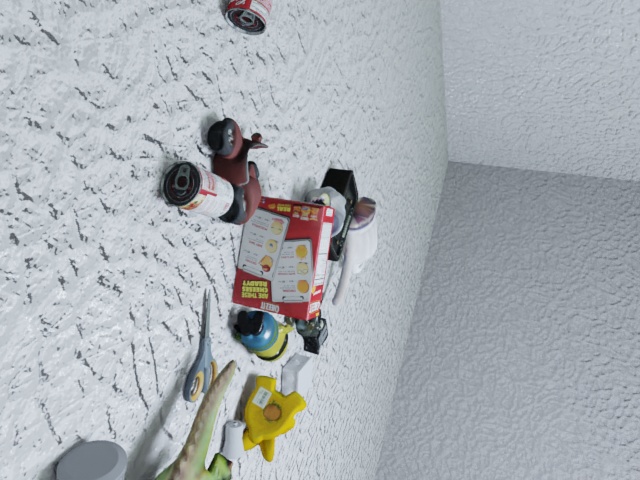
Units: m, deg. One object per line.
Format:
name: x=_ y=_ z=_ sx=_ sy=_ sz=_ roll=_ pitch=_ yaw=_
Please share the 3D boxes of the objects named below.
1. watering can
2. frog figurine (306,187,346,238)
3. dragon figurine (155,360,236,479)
watering can: x=0.103 y=0.015 z=1.529 sx=0.355 sy=0.104 sz=0.219 roll=-58 pitch=149 yaw=-47
frog figurine: x=0.004 y=-0.062 z=1.226 sx=0.136 sy=0.123 sz=0.161 roll=-51 pitch=176 yaw=16
dragon figurine: x=-0.221 y=0.372 z=0.722 sx=0.240 sy=0.122 sz=0.414 roll=66 pitch=37 yaw=-75
